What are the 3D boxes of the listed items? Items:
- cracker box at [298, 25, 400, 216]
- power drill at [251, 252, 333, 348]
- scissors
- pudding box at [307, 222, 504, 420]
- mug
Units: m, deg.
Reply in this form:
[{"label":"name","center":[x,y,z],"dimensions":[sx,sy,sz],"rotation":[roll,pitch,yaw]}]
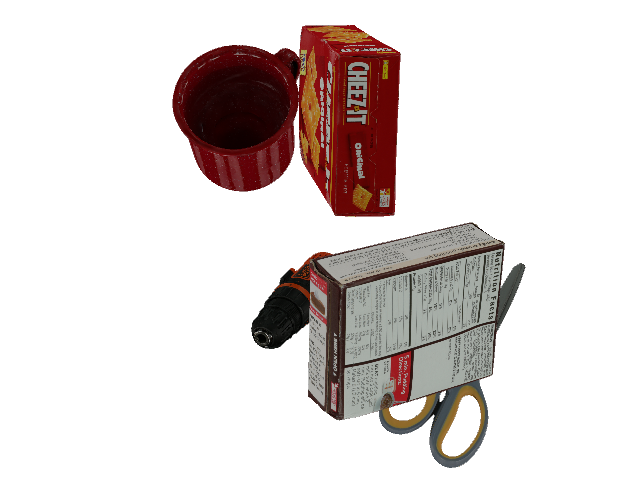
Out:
[{"label":"cracker box","center":[0.025,-0.133,1.128],"dimensions":[0.072,0.164,0.214],"rotation":[-3,19,-9]},{"label":"power drill","center":[0.036,0.073,1.155],"dimensions":[0.188,0.057,0.184],"rotation":[9,29,21]},{"label":"scissors","center":[0.108,0.093,0.881],"dimensions":[0.096,0.201,0.016],"rotation":[7,-37,13]},{"label":"pudding box","center":[0.049,0.045,0.609],"dimensions":[0.113,0.090,0.039],"rotation":[-13,27,-28]},{"label":"mug","center":[-0.055,-0.098,0.822],"dimensions":[0.093,0.117,0.081],"rotation":[32,-18,13]}]
